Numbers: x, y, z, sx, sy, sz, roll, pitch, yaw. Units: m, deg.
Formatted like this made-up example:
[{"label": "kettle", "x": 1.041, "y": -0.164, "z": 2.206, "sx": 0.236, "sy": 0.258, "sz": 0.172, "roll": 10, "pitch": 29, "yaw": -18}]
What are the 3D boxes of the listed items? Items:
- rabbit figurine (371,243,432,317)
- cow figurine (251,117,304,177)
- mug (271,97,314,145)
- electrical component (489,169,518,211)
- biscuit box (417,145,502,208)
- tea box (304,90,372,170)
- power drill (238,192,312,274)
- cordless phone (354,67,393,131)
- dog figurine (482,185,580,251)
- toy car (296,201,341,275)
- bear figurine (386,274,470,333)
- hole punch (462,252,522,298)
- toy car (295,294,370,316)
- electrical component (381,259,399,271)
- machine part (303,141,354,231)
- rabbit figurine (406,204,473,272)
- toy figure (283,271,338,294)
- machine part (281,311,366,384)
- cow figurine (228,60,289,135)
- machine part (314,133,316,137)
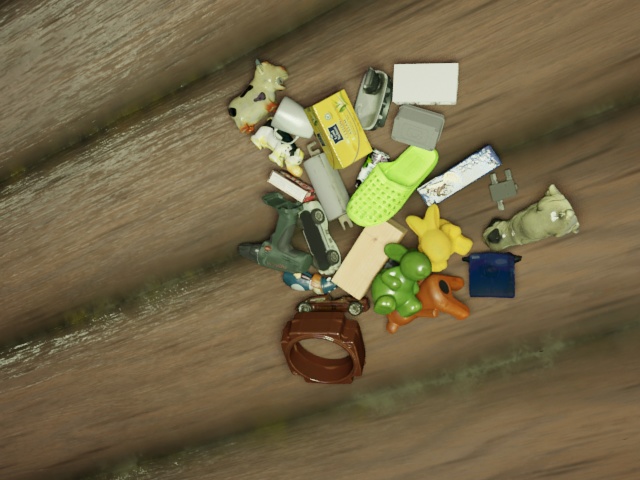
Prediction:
[{"label": "rabbit figurine", "x": 0.206, "y": 0.081, "z": 1.262, "sx": 0.121, "sy": 0.159, "sz": 0.170, "roll": 17, "pitch": 136, "yaw": -21}, {"label": "cow figurine", "x": -0.095, "y": -0.244, "z": 1.421, "sx": 0.167, "sy": 0.068, "sz": 0.098, "roll": 40, "pitch": 91, "yaw": 6}, {"label": "mug", "x": -0.065, "y": -0.291, "z": 1.361, "sx": 0.107, "sy": 0.081, "sz": 0.109, "roll": 25, "pitch": 99, "yaw": -4}, {"label": "electrical component", "x": 0.447, "y": -0.121, "z": 1.306, "sx": 0.063, "sy": 0.021, "sz": 0.094, "roll": -13, "pitch": 93, "yaw": 16}, {"label": "biscuit box", "x": 0.339, "y": -0.155, "z": 1.311, "sx": 0.203, "sy": 0.063, "sz": 0.059, "roll": -33, "pitch": 89, "yaw": 17}, {"label": "tea box", "x": 0.045, "y": -0.270, "z": 1.326, "sx": 0.098, "sy": 0.068, "sz": 0.169, "roll": -34, "pitch": 107, "yaw": -17}, {"label": "power drill", "x": -0.123, "y": -0.016, "z": 1.422, "sx": 0.232, "sy": 0.086, "sz": 0.207, "roll": 21, "pitch": 112, "yaw": 27}, {"label": "cordless phone", "x": 0.119, "y": -0.336, "z": 1.286, "sx": 0.089, "sy": 0.184, "sz": 0.146, "roll": 18, "pitch": 101, "yaw": 8}, {"label": "dog figurine", "x": 0.477, "y": -0.028, "z": 1.237, "sx": 0.191, "sy": 0.172, "sz": 0.121, "roll": -28, "pitch": 78, "yaw": 10}, {"label": "toy car", "x": -0.003, "y": -0.004, "z": 1.425, "sx": 0.073, "sy": 0.056, "sz": 0.201, "roll": -19, "pitch": 93, "yaw": 41}, {"label": "bear figurine", "x": 0.259, "y": 0.166, "z": 1.360, "sx": 0.132, "sy": 0.120, "sz": 0.196, "roll": 19, "pitch": 138, "yaw": -28}, {"label": "hole punch", "x": 0.418, "y": 0.088, "z": 1.309, "sx": 0.142, "sy": 0.092, "sz": 0.115, "roll": -1, "pitch": 93, "yaw": 19}, {"label": "toy car", "x": 0.033, "y": 0.170, "z": 1.426, "sx": 0.202, "sy": 0.089, "sz": 0.053, "roll": -1, "pitch": 97, "yaw": 17}, {"label": "electrical component", "x": 0.187, "y": 0.076, "z": 1.379, "sx": 0.048, "sy": 0.075, "sz": 0.119, "roll": 36, "pitch": 102, "yaw": 8}, {"label": "machine part", "x": 0.023, "y": -0.138, "z": 1.395, "sx": 0.079, "sy": 0.079, "sz": 0.243, "roll": -25, "pitch": 90, "yaw": 17}, {"label": "rabbit figurine", "x": 0.285, "y": -0.004, "z": 1.289, "sx": 0.122, "sy": 0.173, "sz": 0.162, "roll": -26, "pitch": 94, "yaw": 21}, {"label": "toy figure", "x": -0.024, "y": 0.114, "z": 1.442, "sx": 0.155, "sy": 0.064, "sz": 0.057, "roll": 13, "pitch": 95, "yaw": 26}, {"label": "machine part", "x": 0.010, "y": 0.286, "z": 1.405, "sx": 0.201, "sy": 0.087, "sz": 0.201, "roll": -2, "pitch": 125, "yaw": 16}, {"label": "cow figurine", "x": -0.162, "y": -0.384, "z": 1.415, "sx": 0.195, "sy": 0.085, "sz": 0.127, "roll": -37, "pitch": 93, "yaw": 18}, {"label": "machine part", "x": -0.029, "y": -0.316, "z": 1.408, "sx": 0.139, "sy": 0.039, "sz": 0.084, "roll": 16, "pitch": 109, "yaw": 11}]
